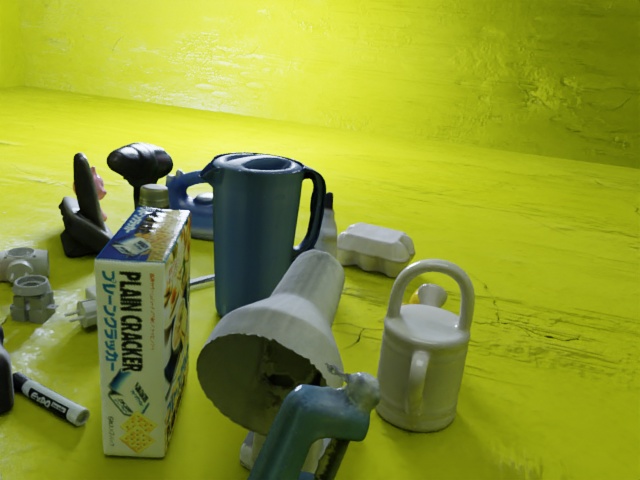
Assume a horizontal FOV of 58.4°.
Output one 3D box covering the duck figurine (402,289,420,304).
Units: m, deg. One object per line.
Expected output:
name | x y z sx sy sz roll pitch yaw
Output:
duck figurine | 0.145 0.111 0.829 0.078 0.086 0.104 -3 22 -23

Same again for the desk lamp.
desk lamp | -0.027 0.128 0.547 0.117 0.213 0.203 10 20 12

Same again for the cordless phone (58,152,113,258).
cordless phone | -0.423 -0.074 1.037 0.094 0.185 0.147 -8 24 -32

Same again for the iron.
iron | -0.238 -0.085 1.182 0.258 0.141 0.118 6 20 2

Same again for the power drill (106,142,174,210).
power drill | -0.324 -0.078 1.041 0.075 0.208 0.229 6 20 1

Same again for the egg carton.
egg carton | 0.105 0.017 1.101 0.150 0.069 0.107 13 21 19

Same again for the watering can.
watering can | 0.121 0.109 0.668 0.101 0.194 0.172 2 20 -9

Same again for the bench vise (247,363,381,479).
bench vise | -0.034 0.190 0.366 0.208 0.220 0.121 -6 23 -30

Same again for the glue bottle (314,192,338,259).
glue bottle | 0.009 0.003 0.960 0.037 0.173 0.078 0 21 -15

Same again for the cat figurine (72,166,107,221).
cat figurine | -0.475 -0.091 1.169 0.067 0.118 0.127 2 20 -9

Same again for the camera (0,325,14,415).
camera | -0.414 0.130 0.600 0.142 0.101 0.137 22 25 37
